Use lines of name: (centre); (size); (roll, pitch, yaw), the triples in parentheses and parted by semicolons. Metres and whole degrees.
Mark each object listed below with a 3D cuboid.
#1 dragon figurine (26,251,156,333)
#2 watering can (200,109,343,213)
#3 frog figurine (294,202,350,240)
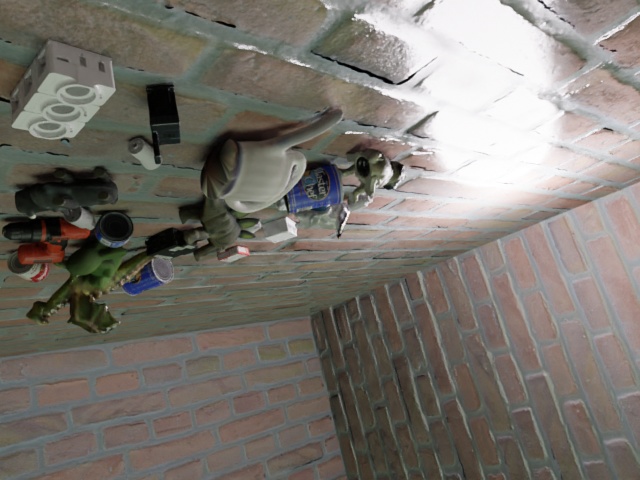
dragon figurine: (-0.632, 0.153, 1.492); (0.411, 0.247, 0.120); (-9, 158, -12)
watering can: (-0.116, -0.169, 1.091); (0.224, 0.106, 0.341); (1, 144, -40)
frog figurine: (0.005, -0.079, 1.565); (0.159, 0.123, 0.137); (23, -179, 4)
